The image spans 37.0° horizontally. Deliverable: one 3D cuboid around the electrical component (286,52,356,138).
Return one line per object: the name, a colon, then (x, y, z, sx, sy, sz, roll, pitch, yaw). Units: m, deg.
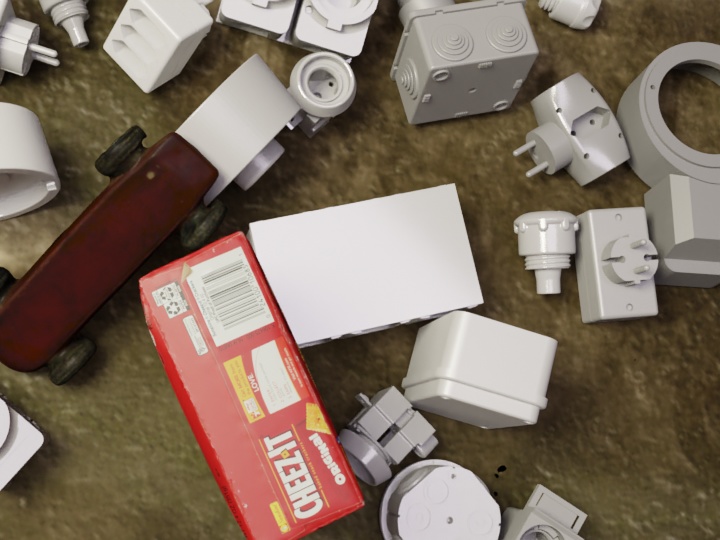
electrical component: (-0.030, -0.131, 0.788, 0.066, 0.055, 0.048, -43, 92, -13)

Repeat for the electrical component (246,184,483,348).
electrical component: (0.000, 0.000, 0.772, 0.150, 0.062, 0.089, -12, 84, -12)

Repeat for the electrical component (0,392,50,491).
electrical component: (-0.256, 0.101, 0.711, 0.089, 0.056, 0.050, 42, 77, -3)

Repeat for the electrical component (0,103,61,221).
electrical component: (-0.259, -0.074, 0.712, 0.108, 0.108, 0.060, -13, 78, -12)

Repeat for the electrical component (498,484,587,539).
electrical component: (0.120, 0.198, 0.767, 0.042, 0.064, 0.081, 34, 77, -4)

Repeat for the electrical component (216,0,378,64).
electrical component: (-0.027, -0.257, 0.779, 0.105, 0.060, 0.186, 15, 94, -11)

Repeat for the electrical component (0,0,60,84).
electrical component: (-0.247, -0.158, 0.745, 0.077, 0.066, 0.047, 17, 79, -8)

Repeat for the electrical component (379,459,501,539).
electrical component: (0.057, 0.176, 0.764, 0.080, 0.051, 0.080, 2, 82, -11)

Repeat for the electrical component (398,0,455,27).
electrical component: (0.049, -0.203, 0.820, 0.048, 0.048, 0.062, -24, 80, -13)

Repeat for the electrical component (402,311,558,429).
electrical component: (0.081, 0.073, 0.751, 0.078, 0.113, 0.057, 17, 77, -8)

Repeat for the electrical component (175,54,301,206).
electrical component: (-0.087, -0.090, 0.747, 0.060, 0.108, 0.108, 44, 77, -9)

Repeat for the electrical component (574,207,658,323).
electrical component: (0.198, -0.006, 0.804, 0.047, 0.076, 0.083, -4, 83, -12)

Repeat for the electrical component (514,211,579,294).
electrical component: (0.141, -0.013, 0.811, 0.048, 0.048, 0.062, -2, 89, -11)

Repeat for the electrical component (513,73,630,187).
electrical component: (0.155, -0.099, 0.826, 0.079, 0.043, 0.077, -31, 89, -13)

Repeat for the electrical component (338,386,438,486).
electrical component: (0.015, 0.120, 0.767, 0.066, 0.048, 0.055, 47, 69, -2)

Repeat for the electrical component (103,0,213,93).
electrical component: (-0.134, -0.177, 0.774, 0.047, 0.066, 0.077, 47, 48, -2)

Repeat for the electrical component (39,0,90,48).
electrical component: (-0.211, -0.190, 0.772, 0.035, 0.035, 0.061, -21, 89, -13)

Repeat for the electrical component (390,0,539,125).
electrical component: (0.076, -0.151, 0.791, 0.100, 0.099, 0.048, -11, 72, -12)

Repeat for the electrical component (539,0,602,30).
electrical component: (0.157, -0.214, 0.847, 0.061, 0.035, 0.035, 21, 79, -5)
